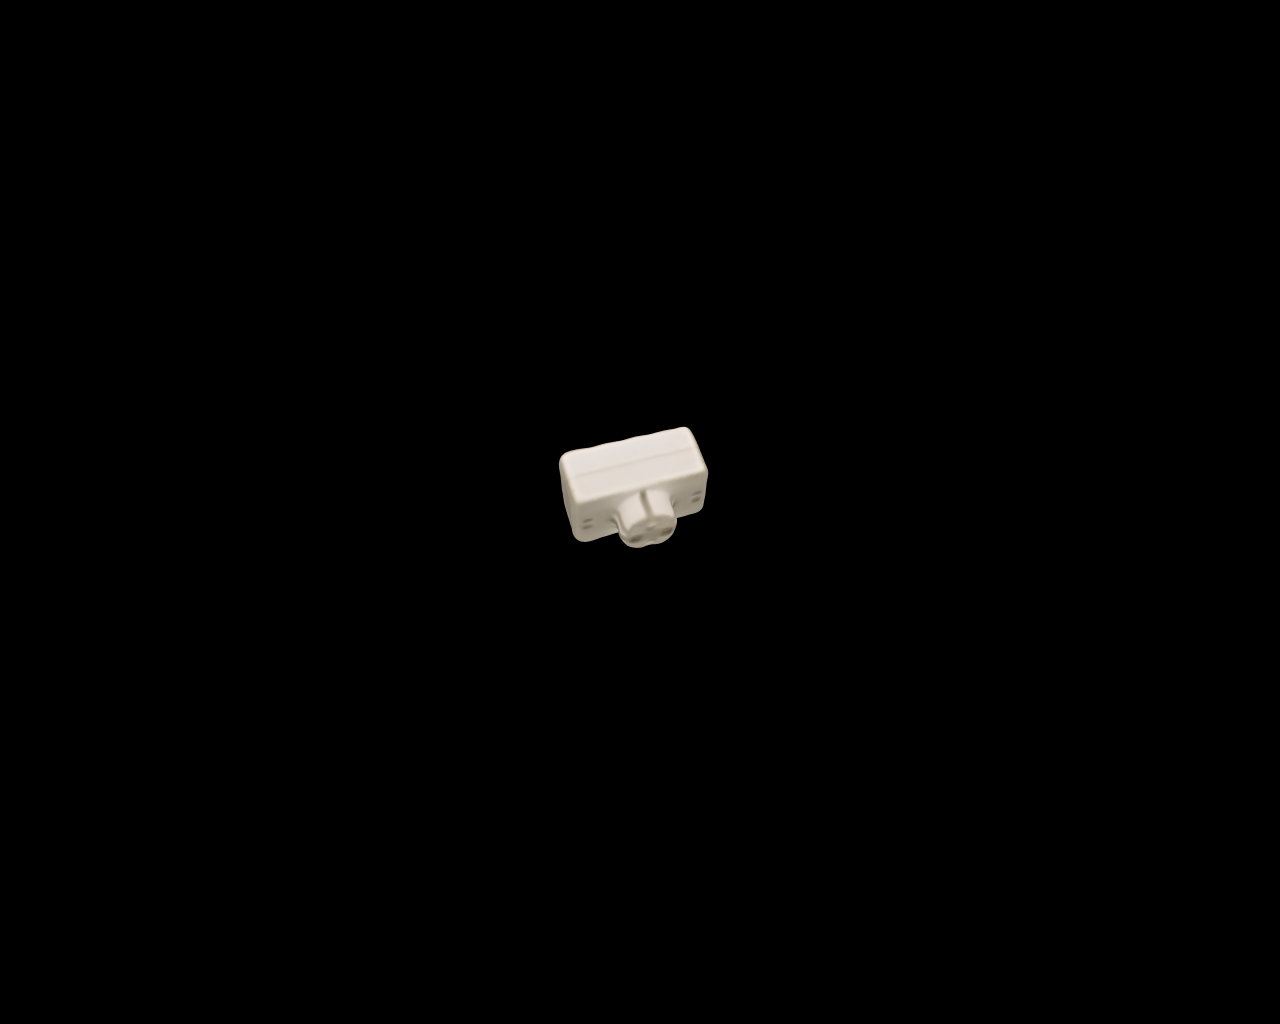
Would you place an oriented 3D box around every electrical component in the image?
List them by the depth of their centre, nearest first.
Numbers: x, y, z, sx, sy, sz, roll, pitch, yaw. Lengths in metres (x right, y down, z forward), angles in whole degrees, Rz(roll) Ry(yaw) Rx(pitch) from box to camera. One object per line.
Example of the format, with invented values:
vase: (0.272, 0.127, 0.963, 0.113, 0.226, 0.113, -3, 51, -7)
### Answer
electrical component: (0.001, -0.003, 0.650, 0.083, 0.076, 0.047, -14, -32, -9)
